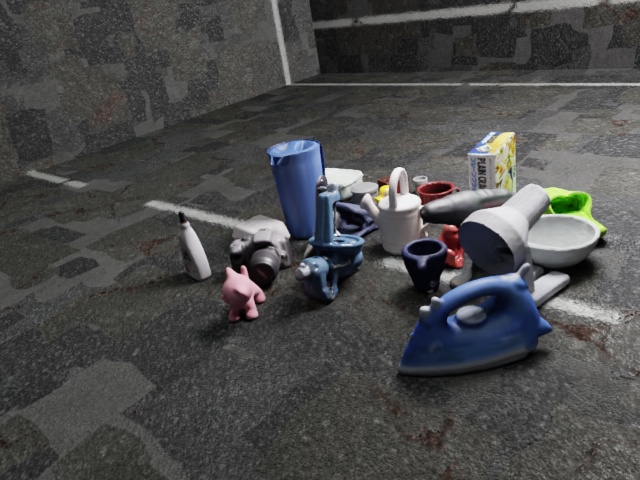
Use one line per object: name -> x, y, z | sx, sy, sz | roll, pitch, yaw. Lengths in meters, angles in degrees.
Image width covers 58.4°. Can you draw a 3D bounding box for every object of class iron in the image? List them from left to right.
iron -> 0.243, 0.129, 0.942 | 0.258, 0.142, 0.118 | -15, 25, -10

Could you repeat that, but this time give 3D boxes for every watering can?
watering can -> 0.178, -0.072, 1.331 | 0.172, 0.194, 0.101 | -6, 25, 10

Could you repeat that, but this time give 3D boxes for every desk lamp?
desk lamp -> 0.358, 0.016, 1.053 | 0.204, 0.214, 0.117 | -26, 29, -30

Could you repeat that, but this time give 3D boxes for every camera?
camera -> -0.143, 0.040, 1.322 | 0.143, 0.101, 0.137 | -8, 25, 5

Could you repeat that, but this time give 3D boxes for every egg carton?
egg carton -> -0.151, -0.012, 1.473 | 0.107, 0.069, 0.149 | -28, 31, -34

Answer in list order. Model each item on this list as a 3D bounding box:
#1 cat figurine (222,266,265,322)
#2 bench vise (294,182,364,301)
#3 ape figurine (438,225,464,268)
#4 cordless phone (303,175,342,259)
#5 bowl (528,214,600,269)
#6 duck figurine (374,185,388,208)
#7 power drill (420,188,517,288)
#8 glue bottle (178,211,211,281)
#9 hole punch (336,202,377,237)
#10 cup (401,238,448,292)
cat figurine -> -0.163, 0.101, 1.179 | 0.067, 0.118, 0.128 | -6, 25, 8
bench vise -> 0.022, 0.004, 1.196 | 0.121, 0.220, 0.207 | -1, 26, 18
ape figurine -> 0.285, 0.006, 1.247 | 0.078, 0.092, 0.075 | -25, 29, -30
cordless phone -> 0.000, -0.051, 1.362 | 0.094, 0.185, 0.147 | -5, 25, 10
bowl -> 0.484, 0.012, 1.180 | 0.167, 0.075, 0.167 | -8, 25, 4
duck figurine -> 0.185, -0.105, 1.528 | 0.105, 0.086, 0.077 | -24, 28, -27
power drill -> 0.299, -0.004, 1.123 | 0.230, 0.209, 0.075 | -21, 27, -23
glue bottle -> -0.309, 0.010, 1.361 | 0.037, 0.173, 0.077 | -29, 31, -35
hole punch -> 0.090, -0.066, 1.475 | 0.101, 0.091, 0.108 | -28, 30, -33
cup -> 0.212, 0.062, 1.151 | 0.091, 0.095, 0.118 | -3, 26, 15
